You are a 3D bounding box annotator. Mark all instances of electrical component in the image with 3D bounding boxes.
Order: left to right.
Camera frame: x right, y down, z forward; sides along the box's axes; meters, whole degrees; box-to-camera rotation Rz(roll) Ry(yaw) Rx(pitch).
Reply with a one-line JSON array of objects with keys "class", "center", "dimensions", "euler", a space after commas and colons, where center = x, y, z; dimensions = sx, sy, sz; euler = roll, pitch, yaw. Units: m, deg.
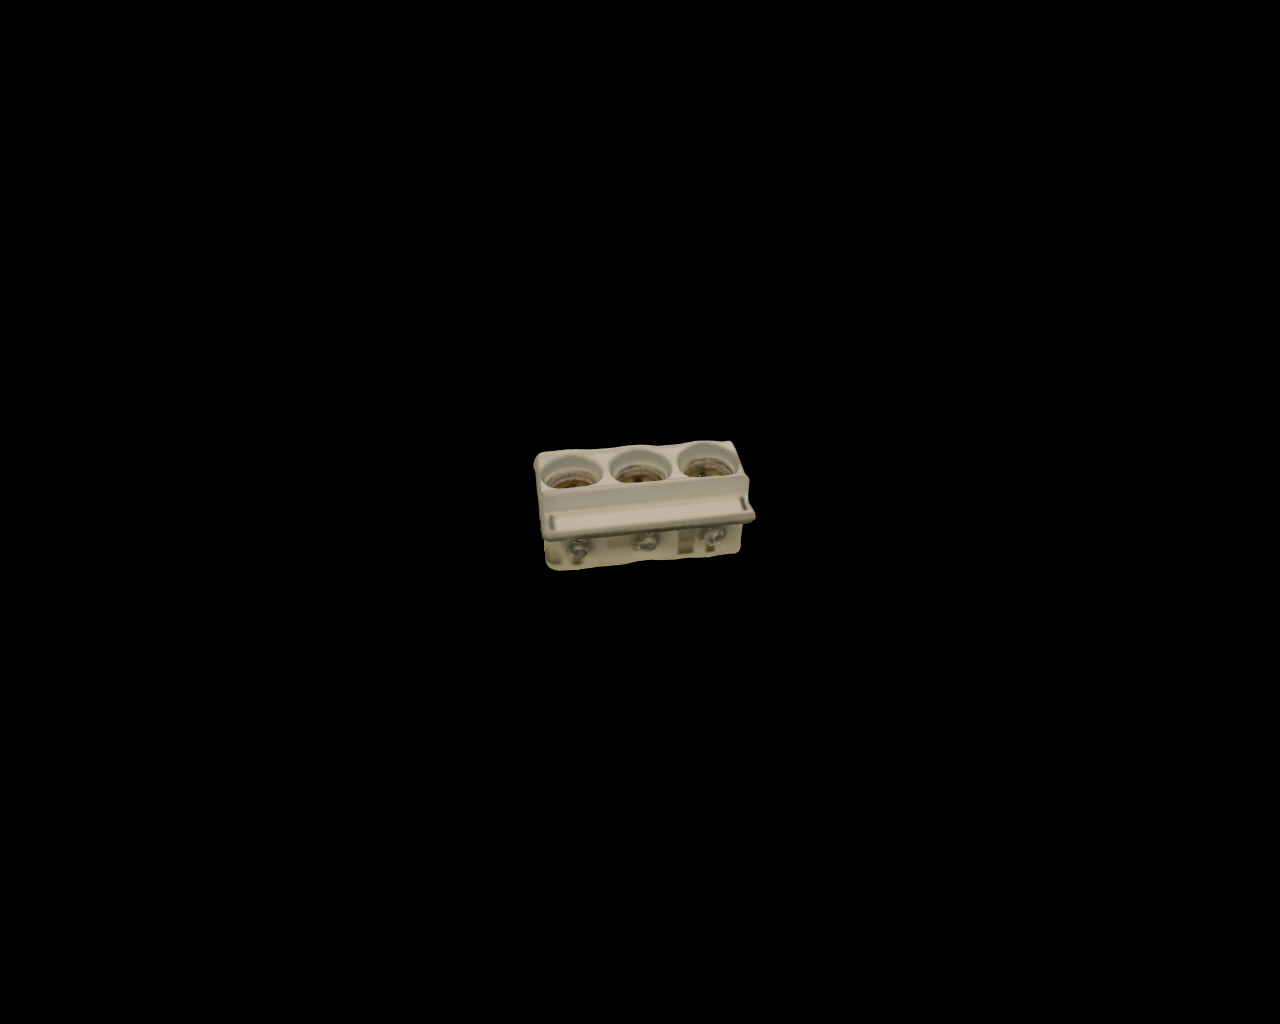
[{"class": "electrical component", "center": [0.001, -0.003, 0.650], "dimensions": [0.121, 0.063, 0.079], "euler": [-5, 36, -7]}]
